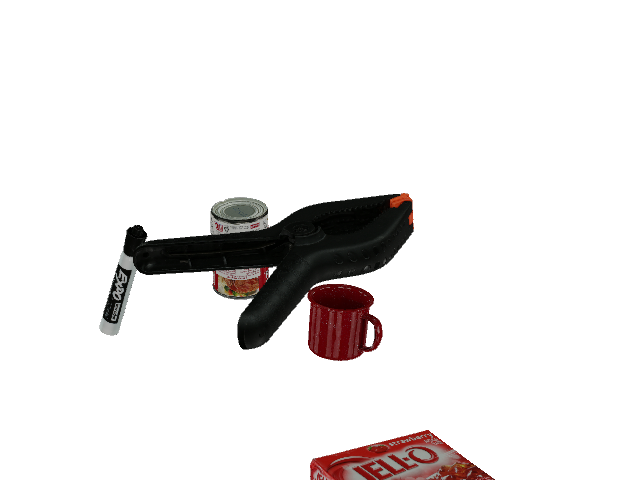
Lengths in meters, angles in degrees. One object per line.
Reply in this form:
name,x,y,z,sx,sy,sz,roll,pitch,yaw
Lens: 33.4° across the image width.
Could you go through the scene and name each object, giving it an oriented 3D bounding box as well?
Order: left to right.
marker,-0.182,0.037,0.988,0.020,0.121,0.020,16,31,-10
soup can,-0.094,0.008,1.249,0.068,0.102,0.068,0,26,0
clamp,-0.023,0.006,0.783,0.209,0.036,0.165,-25,32,-35
mug,0.035,0.119,1.488,0.117,0.081,0.093,17,24,29
gelatin box,0.049,0.143,0.606,0.089,0.030,0.073,-6,22,-33
